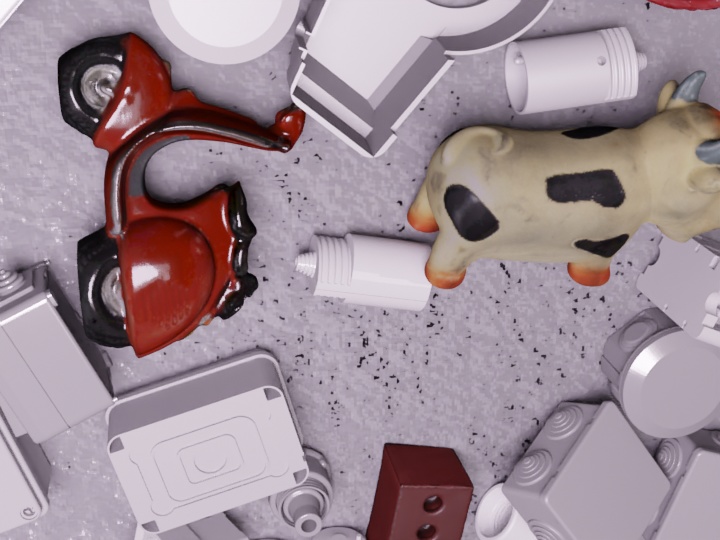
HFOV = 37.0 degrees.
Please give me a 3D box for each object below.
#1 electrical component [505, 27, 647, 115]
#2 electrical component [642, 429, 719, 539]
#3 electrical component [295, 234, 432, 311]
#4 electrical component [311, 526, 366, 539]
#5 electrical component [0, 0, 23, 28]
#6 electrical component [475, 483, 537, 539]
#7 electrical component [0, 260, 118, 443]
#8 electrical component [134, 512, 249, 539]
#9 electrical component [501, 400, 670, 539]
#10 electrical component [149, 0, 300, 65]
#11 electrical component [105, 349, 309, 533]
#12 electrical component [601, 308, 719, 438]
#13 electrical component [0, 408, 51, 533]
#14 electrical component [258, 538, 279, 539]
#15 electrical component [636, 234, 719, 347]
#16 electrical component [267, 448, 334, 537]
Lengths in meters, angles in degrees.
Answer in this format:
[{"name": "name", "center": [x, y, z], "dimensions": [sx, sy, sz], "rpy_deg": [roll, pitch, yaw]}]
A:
[{"name": "electrical component", "center": [0.132, -0.120, 0.644], "dimensions": [0.081, 0.043, 0.043], "rpy_deg": [-9, 113, -8]}, {"name": "electrical component", "center": [0.254, 0.164, 0.779], "dimensions": [0.100, 0.048, 0.099], "rpy_deg": [15, 108, -17]}, {"name": "electrical component", "center": [0.000, 0.000, 0.664], "dimensions": [0.081, 0.043, 0.043], "rpy_deg": [7, 110, -14]}, {"name": "electrical component", "center": [-0.016, 0.216, 0.749], "dimensions": [0.040, 0.040, 0.078], "rpy_deg": [-1, 112, -11]}, {"name": "electrical component", "center": [-0.236, -0.152, 0.548], "dimensions": [0.109, 0.056, 0.108], "rpy_deg": [40, 99, -23]}, {"name": "electrical component", "center": [0.120, 0.183, 0.764], "dimensions": [0.065, 0.044, 0.044], "rpy_deg": [29, 103, -25]}, {"name": "electrical component", "center": [-0.193, 0.044, 0.629], "dimensions": [0.061, 0.061, 0.096], "rpy_deg": [-28, 114, -6]}, {"name": "electrical component", "center": [-0.110, 0.186, 0.700], "dimensions": [0.064, 0.081, 0.042], "rpy_deg": [-4, 117, -41]}, {"name": "electrical component", "center": [0.153, 0.148, 0.733], "dimensions": [0.099, 0.048, 0.099], "rpy_deg": [-49, 114, -26]}, {"name": "electrical component", "center": [-0.075, -0.155, 0.583], "dimensions": [0.080, 0.051, 0.080], "rpy_deg": [-4, 112, -10]}, {"name": "electrical component", "center": [-0.096, 0.106, 0.679], "dimensions": [0.113, 0.057, 0.078], "rpy_deg": [-18, 114, -4]}, {"name": "electrical component", "center": [0.208, 0.069, 0.731], "dimensions": [0.080, 0.051, 0.080], "rpy_deg": [-4, 112, -10]}, {"name": "electrical component", "center": [-0.258, 0.112, 0.648], "dimensions": [0.109, 0.056, 0.108], "rpy_deg": [-21, 114, -3]}, {"name": "electrical component", "center": [-0.064, 0.219, 0.740], "dimensions": [0.044, 0.044, 0.065], "rpy_deg": [2, 106, -12]}, {"name": "electrical component", "center": [0.230, 0.014, 0.692], "dimensions": [0.056, 0.089, 0.050], "rpy_deg": [19, 106, -18]}, {"name": "electrical component", "center": [-0.038, 0.150, 0.706], "dimensions": [0.048, 0.062, 0.048], "rpy_deg": [-4, 112, -10]}]
